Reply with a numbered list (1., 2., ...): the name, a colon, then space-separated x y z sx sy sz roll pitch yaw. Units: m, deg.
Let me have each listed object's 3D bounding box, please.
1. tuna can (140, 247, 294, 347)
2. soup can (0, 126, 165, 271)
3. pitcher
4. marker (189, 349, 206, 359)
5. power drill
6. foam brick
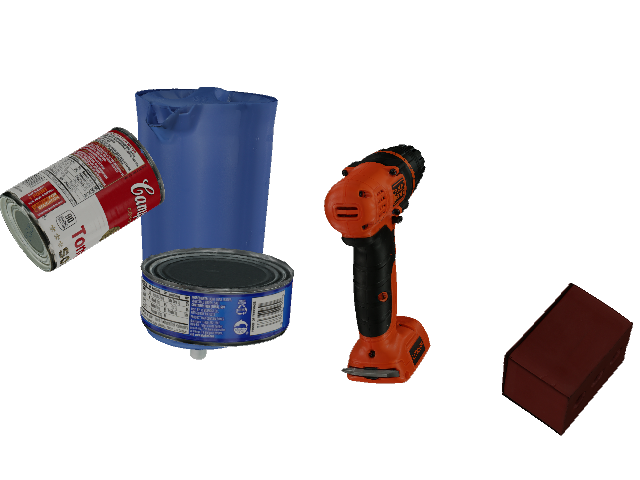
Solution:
1. tuna can: -0.058 0.031 0.602 0.086 0.034 0.086 4 14 -1
2. soup can: -0.176 -0.031 0.788 0.102 0.068 0.069 -35 18 -27
3. pitcher: -0.107 -0.027 1.033 0.149 0.243 0.145 -2 14 -19
4. marker: -0.132 0.083 1.186 0.020 0.121 0.020 6 37 -5
5. power drill: 0.057 0.017 0.930 0.057 0.188 0.184 -1 16 23
6. foam brick: 0.166 0.080 0.720 0.051 0.078 0.053 33 -27 28
